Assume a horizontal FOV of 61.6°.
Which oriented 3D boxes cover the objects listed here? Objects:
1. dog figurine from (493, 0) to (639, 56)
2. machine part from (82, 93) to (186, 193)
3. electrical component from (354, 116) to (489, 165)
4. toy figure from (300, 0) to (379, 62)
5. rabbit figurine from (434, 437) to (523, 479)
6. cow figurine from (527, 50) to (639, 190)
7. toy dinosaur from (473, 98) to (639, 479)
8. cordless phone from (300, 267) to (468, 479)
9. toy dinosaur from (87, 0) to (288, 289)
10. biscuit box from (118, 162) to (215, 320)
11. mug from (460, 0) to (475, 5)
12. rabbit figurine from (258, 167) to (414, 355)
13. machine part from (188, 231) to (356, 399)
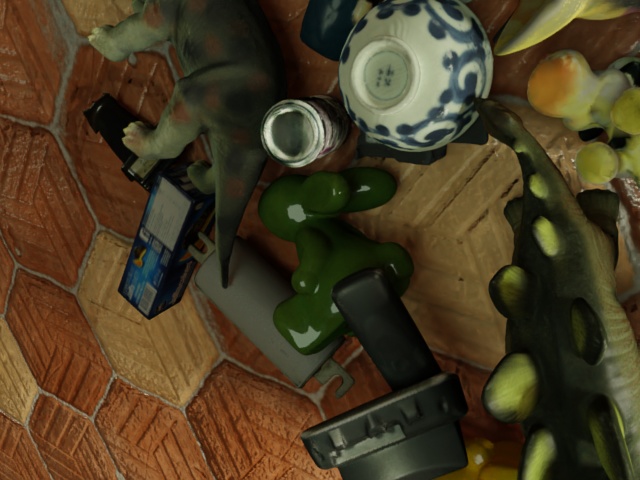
[{"bbox_3d":[0.211,-0.151,0.305,0.219,0.108,0.191,-26,106,28],"label":"dog figurine"},{"bbox_3d":[-0.221,-0.119,0.632,0.139,0.039,0.084,37,94,20],"label":"machine part"},{"bbox_3d":[0.087,-0.104,0.456,0.119,0.048,0.074,5,110,29],"label":"electrical component"},{"bbox_3d":[0.033,-0.226,0.438,0.064,0.058,0.154,36,118,9],"label":"toy figure"},{"bbox_3d":[0.114,0.227,0.502,0.173,0.162,0.121,-6,107,10],"label":"rabbit figurine"},{"bbox_3d":[0.225,-0.072,0.367,0.167,0.098,0.068,55,143,20],"label":"cow figurine"},{"bbox_3d":[0.191,0.121,0.390,0.105,0.198,0.471,-17,97,38],"label":"toy dinosaur"},{"bbox_3d":[0.035,0.121,0.459,0.147,0.089,0.184,-26,111,12],"label":"cordless phone"},{"bbox_3d":[-0.097,-0.161,0.502,0.192,0.131,0.404,-16,102,36],"label":"toy dinosaur"},{"bbox_3d":[-0.183,0.005,0.653,0.059,0.063,0.202,39,124,12],"label":"biscuit box"},{"bbox_3d":[0.118,-0.218,0.375,0.107,0.081,0.109,30,120,5],"label":"mug"},{"bbox_3d":[-0.001,-0.002,0.511,0.170,0.121,0.159,53,132,21],"label":"rabbit figurine"},{"bbox_3d":[-0.056,0.078,0.596,0.243,0.079,0.079,42,124,11],"label":"machine part"}]
